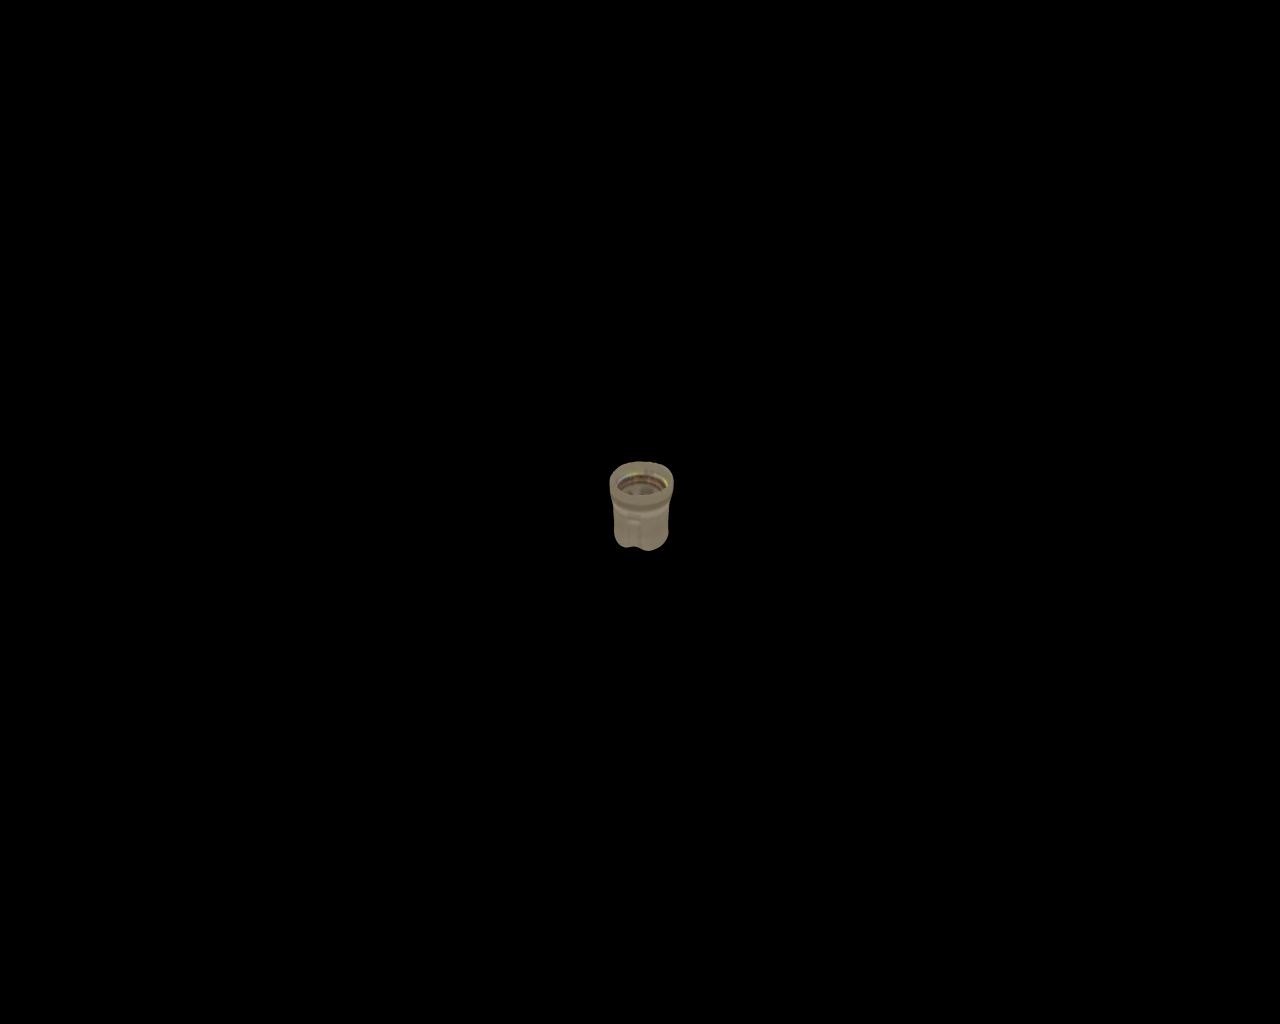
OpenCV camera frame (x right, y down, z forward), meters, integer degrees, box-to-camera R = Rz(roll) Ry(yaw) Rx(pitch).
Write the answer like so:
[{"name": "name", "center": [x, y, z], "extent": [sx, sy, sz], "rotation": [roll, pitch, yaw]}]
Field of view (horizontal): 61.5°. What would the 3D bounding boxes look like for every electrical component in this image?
[{"name": "electrical component", "center": [0.001, -0.003, 0.650], "extent": [0.040, 0.046, 0.040], "rotation": [0, 35, 0]}]
